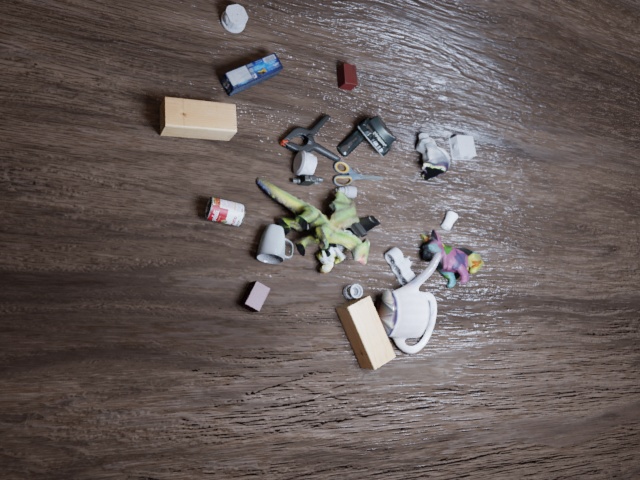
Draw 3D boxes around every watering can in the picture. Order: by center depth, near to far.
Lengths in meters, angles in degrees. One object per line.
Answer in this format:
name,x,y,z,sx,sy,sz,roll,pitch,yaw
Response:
watering can,0.293,0.202,1.688,0.224,0.104,0.347,7,92,-27

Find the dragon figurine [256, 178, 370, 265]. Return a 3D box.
dragon figurine,0.005,-0.081,1.612,0.246,0.119,0.414,-27,73,-37

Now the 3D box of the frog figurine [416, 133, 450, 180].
frog figurine,0.415,-0.317,1.887,0.135,0.122,0.162,37,50,-52
